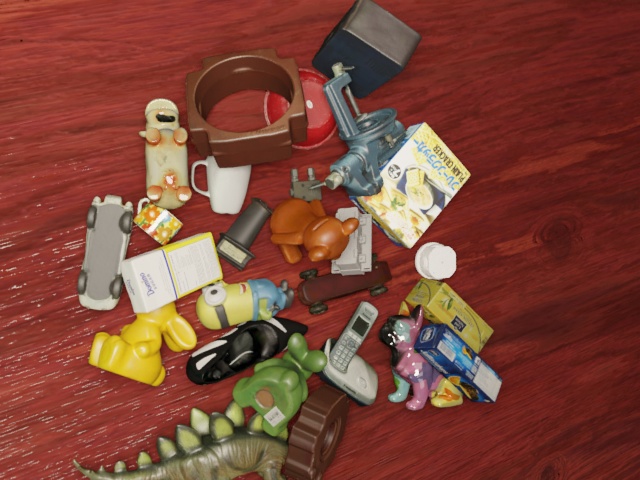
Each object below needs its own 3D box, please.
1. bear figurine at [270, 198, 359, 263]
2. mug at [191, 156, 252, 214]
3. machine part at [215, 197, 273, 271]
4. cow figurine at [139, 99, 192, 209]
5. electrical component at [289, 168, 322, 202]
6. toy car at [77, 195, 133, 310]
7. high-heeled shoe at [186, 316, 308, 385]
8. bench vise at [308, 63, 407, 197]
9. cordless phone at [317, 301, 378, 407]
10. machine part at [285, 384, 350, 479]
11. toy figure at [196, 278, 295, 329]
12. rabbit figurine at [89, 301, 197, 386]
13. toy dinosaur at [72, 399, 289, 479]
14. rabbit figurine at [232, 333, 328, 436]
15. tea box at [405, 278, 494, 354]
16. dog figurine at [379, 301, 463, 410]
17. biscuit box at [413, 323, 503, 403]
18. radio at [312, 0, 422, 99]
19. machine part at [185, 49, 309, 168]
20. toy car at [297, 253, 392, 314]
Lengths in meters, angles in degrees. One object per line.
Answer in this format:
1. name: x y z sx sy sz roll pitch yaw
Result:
1. bear figurine: -0.004 -0.005 0.981 0.120 0.196 0.131 -46 132 -14
2. mug: -0.182 -0.103 0.991 0.109 0.081 0.107 -1 102 -25
3. machine part: -0.143 -0.015 1.033 0.084 0.039 0.139 32 84 -10
4. cow figurine: -0.263 -0.148 0.922 0.085 0.127 0.195 -4 82 -19
5. electrical component: -0.030 -0.097 1.075 0.063 0.021 0.094 -7 96 -19
6. toy car: -0.376 0.022 0.943 0.073 0.056 0.201 8 89 -14
7. high-heeled shoe: -0.125 0.202 0.993 0.249 0.145 0.086 -15 99 -16
8. bench vise: 0.062 -0.208 1.016 0.224 0.129 0.240 -36 116 -20
9. cordless phone: 0.083 0.229 1.104 0.146 0.089 0.184 38 76 -17
10. machine part: 0.000 0.361 1.003 0.056 0.179 0.179 15 87 23
11. toy figure: -0.142 0.120 1.018 0.180 0.082 0.089 -2 92 -22
12. rabbit figurine: -0.301 0.161 0.950 0.162 0.122 0.173 22 67 -22
13. toy dinosaur: -0.199 0.412 1.006 0.471 0.105 0.198 -6 88 -28
14. rabbit figurine: -0.063 0.246 1.010 0.121 0.170 0.159 36 115 6
15. tea box: 0.279 0.162 1.159 0.169 0.098 0.068 41 79 -15
16. dog figurine: 0.215 0.240 1.138 0.191 0.108 0.219 -1 91 -19
17. biscuit box: 0.278 0.247 1.076 0.202 0.063 0.059 43 59 -19
18. radio: 0.076 -0.345 0.991 0.131 0.230 0.073 31 82 -14
19. machine part: -0.127 -0.231 0.943 0.201 0.087 0.201 -9 62 -4
20. toy car: 0.050 0.088 1.097 0.202 0.053 0.089 -15 78 -19
